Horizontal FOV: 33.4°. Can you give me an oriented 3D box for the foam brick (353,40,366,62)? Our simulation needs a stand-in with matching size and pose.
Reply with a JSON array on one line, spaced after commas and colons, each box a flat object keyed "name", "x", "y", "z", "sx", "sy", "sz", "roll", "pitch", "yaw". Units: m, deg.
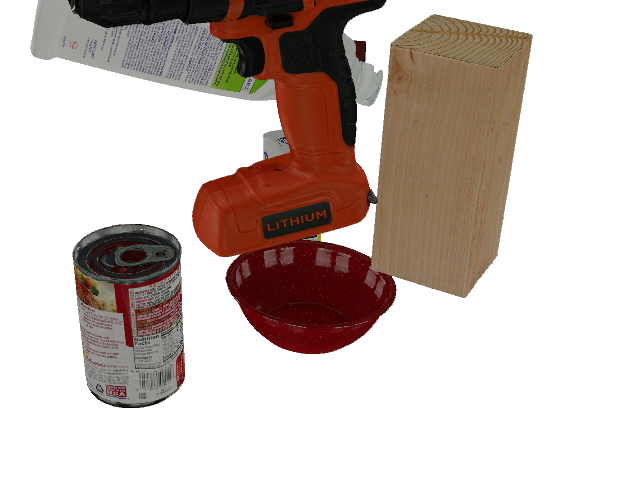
[{"name": "foam brick", "x": 0.005, "y": -0.181, "z": 1.095, "sx": 0.078, "sy": 0.051, "sz": 0.053, "roll": 2, "pitch": 11, "yaw": -6}]

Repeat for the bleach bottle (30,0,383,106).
[{"name": "bleach bottle", "x": -0.078, "y": -0.145, "z": 0.785, "sx": 0.250, "sy": 0.068, "sz": 0.103, "roll": 16, "pitch": -34, "yaw": -12}]

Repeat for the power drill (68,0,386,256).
[{"name": "power drill", "x": -0.037, "y": -0.084, "z": 0.579, "sx": 0.184, "sy": 0.188, "sz": 0.057, "roll": -13, "pitch": 38, "yaw": -18}]

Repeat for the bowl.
[{"name": "bowl", "x": -0.010, "y": 0.060, "z": 1.019, "sx": 0.162, "sy": 0.055, "sz": 0.162, "roll": 4, "pitch": 29, "yaw": -2}]

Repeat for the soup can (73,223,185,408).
[{"name": "soup can", "x": -0.123, "y": 0.050, "z": 0.696, "sx": 0.068, "sy": 0.102, "sz": 0.068, "roll": 1, "pitch": 31, "yaw": -1}]

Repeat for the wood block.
[{"name": "wood block", "x": 0.106, "y": -0.070, "z": 0.889, "sx": 0.091, "sy": 0.206, "sz": 0.090, "roll": 17, "pitch": 33, "yaw": 22}]

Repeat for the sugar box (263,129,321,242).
[{"name": "sugar box", "x": -0.034, "y": -0.035, "z": 1.264, "sx": 0.048, "sy": 0.176, "sz": 0.093, "roll": -12, "pitch": 26, "yaw": -20}]
